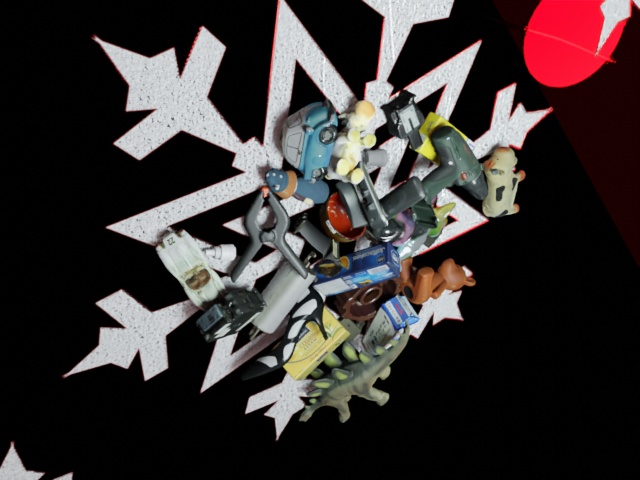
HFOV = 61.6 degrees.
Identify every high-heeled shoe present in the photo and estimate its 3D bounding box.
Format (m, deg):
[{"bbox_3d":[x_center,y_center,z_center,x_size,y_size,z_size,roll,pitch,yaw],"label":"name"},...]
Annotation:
[{"bbox_3d":[-0.095,0.210,1.238,0.249,0.145,0.086,-27,165,-5],"label":"high-heeled shoe"}]

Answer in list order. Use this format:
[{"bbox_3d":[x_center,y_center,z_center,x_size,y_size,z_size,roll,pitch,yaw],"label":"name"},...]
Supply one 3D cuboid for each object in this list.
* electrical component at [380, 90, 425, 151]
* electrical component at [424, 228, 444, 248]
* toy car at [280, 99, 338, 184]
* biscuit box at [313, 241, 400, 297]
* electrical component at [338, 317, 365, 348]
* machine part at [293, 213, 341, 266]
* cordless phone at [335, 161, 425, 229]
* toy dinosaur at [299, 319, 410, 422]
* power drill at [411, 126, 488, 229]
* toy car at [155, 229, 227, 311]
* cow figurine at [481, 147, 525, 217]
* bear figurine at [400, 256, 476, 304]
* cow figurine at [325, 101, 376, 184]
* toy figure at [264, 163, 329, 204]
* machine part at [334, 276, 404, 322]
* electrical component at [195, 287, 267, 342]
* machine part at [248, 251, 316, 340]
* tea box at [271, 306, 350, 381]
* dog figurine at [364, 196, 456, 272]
[{"bbox_3d":[0.188,-0.255,1.168,0.075,0.048,0.119,-39,131,-5],"label":"electrical component"},{"bbox_3d":[0.276,-0.008,1.386,0.094,0.021,0.063,-50,131,3],"label":"electrical component"},{"bbox_3d":[-0.027,-0.196,1.047,0.103,0.109,0.161,9,126,-11],"label":"toy car"},{"bbox_3d":[0.081,0.068,1.213,0.203,0.063,0.059,-19,137,29],"label":"biscuit box"},{"bbox_3d":[0.067,0.234,1.390,0.078,0.045,0.102,38,91,-12],"label":"electrical component"},{"bbox_3d":[-0.002,-0.004,1.191,0.039,0.084,0.138,-30,127,29],"label":"machine part"},{"bbox_3d":[0.129,-0.110,1.108,0.089,0.146,0.184,-14,168,-37],"label":"cordless phone"},{"bbox_3d":[0.089,0.347,1.371,0.198,0.105,0.471,31,121,-29],"label":"toy dinosaur"},{"bbox_3d":[0.287,-0.120,1.202,0.207,0.086,0.231,-44,125,-15],"label":"power drill"},{"bbox_3d":[-0.255,0.062,1.078,0.073,0.056,0.201,-34,130,-10],"label":"toy car"},{"bbox_3d":[0.458,-0.148,1.380,0.127,0.086,0.194,-21,127,-28],"label":"cow figurine"},{"bbox_3d":[0.307,0.090,1.402,0.196,0.120,0.131,-20,122,-23],"label":"bear figurine"},{"bbox_3d":[0.060,-0.202,1.104,0.068,0.098,0.167,21,86,-32],"label":"cow figurine"},{"bbox_3d":[-0.052,-0.109,1.097,0.154,0.064,0.057,11,125,-36],"label":"toy figure"},{"bbox_3d":[0.118,0.125,1.316,0.179,0.056,0.179,-23,144,-18],"label":"machine part"},{"bbox_3d":[-0.191,0.156,1.123,0.115,0.058,0.134,-42,164,18],"label":"electrical component"},{"bbox_3d":[-0.087,0.122,1.204,0.079,0.079,0.243,32,97,-40],"label":"machine part"},{"bbox_3d":[-0.022,0.246,1.293,0.169,0.098,0.068,-45,159,-2],"label":"tea box"},{"bbox_3d":[0.215,-0.047,1.275,0.219,0.109,0.191,-42,128,-9],"label":"dog figurine"}]
